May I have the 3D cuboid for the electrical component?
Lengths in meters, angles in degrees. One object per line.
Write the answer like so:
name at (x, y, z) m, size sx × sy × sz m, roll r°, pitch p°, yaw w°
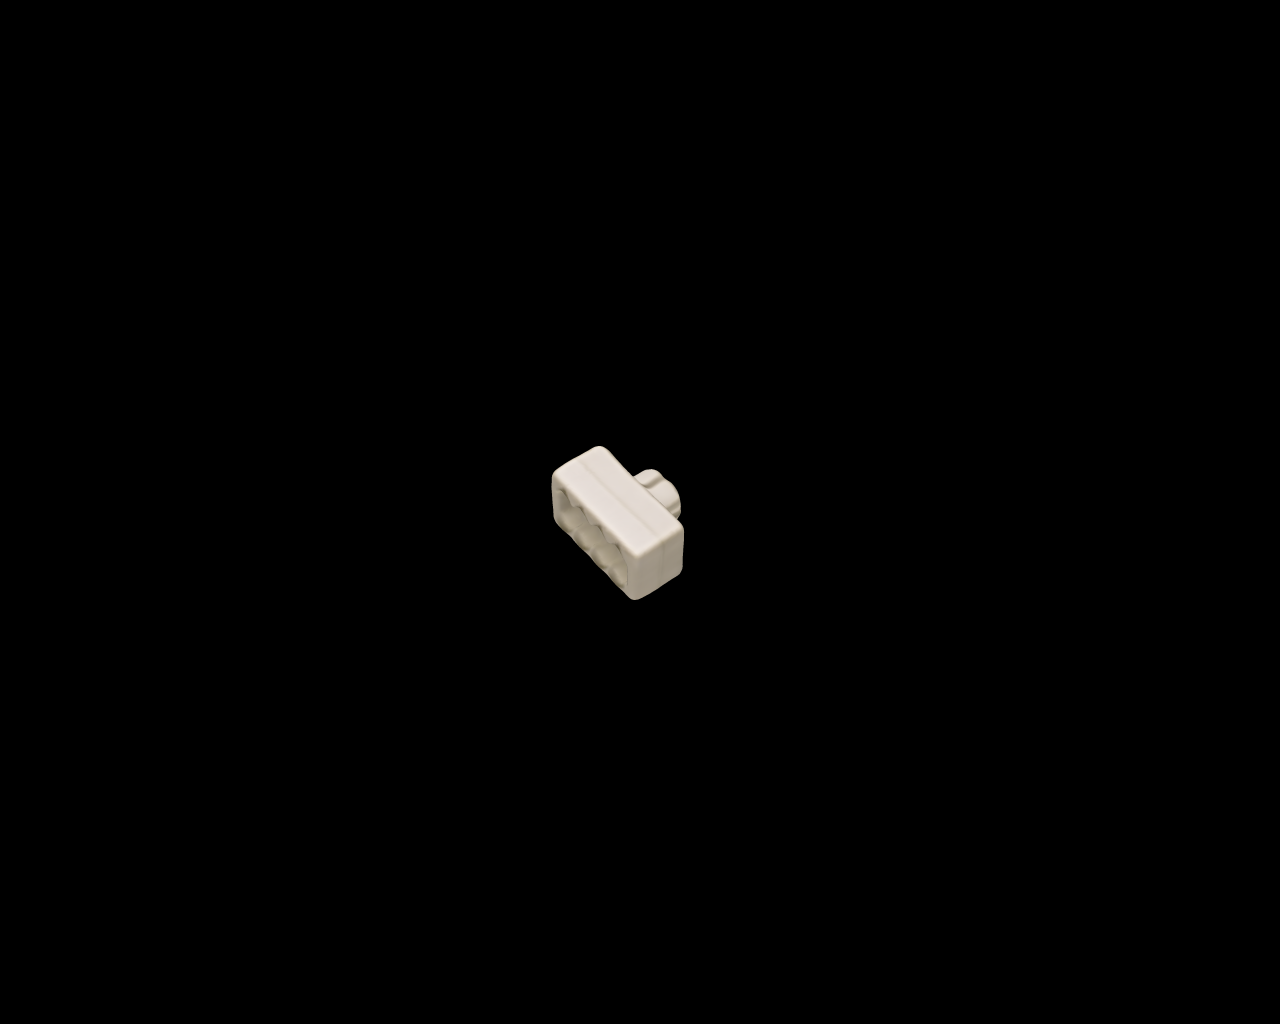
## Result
electrical component at (0.001, -0.003, 0.650) m, size 0.076 × 0.083 × 0.047 m, roll -32°, pitch -32°, yaw -22°
